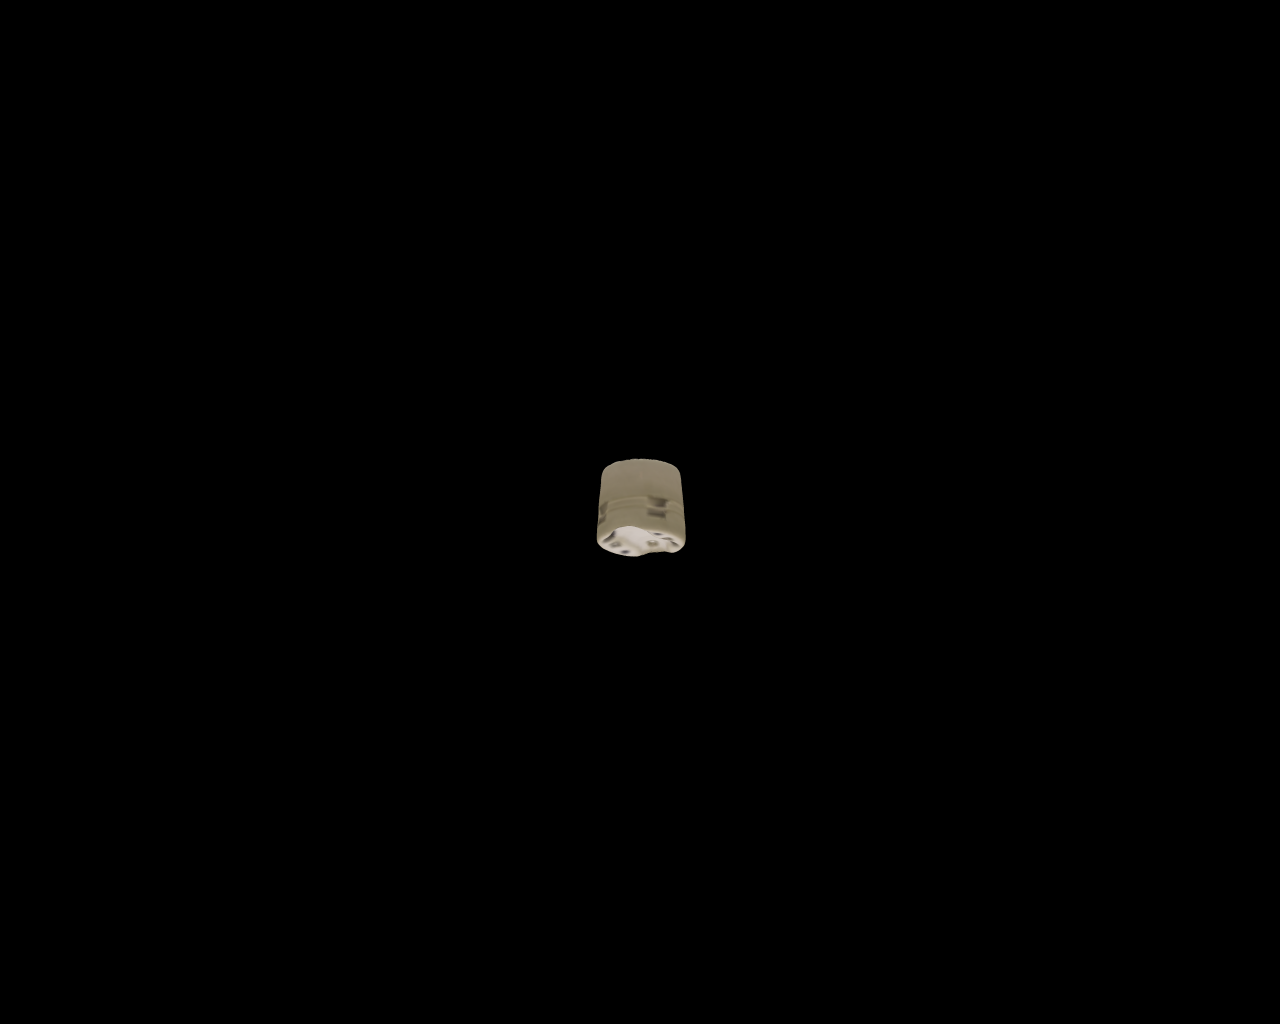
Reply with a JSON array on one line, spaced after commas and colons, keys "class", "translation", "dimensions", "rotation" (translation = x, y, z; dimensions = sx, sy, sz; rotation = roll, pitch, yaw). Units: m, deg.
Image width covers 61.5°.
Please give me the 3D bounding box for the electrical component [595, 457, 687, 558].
[{"class": "electrical component", "translation": [0.001, -0.003, 0.650], "dimensions": [0.055, 0.047, 0.055], "rotation": [0, -20, 0]}]
